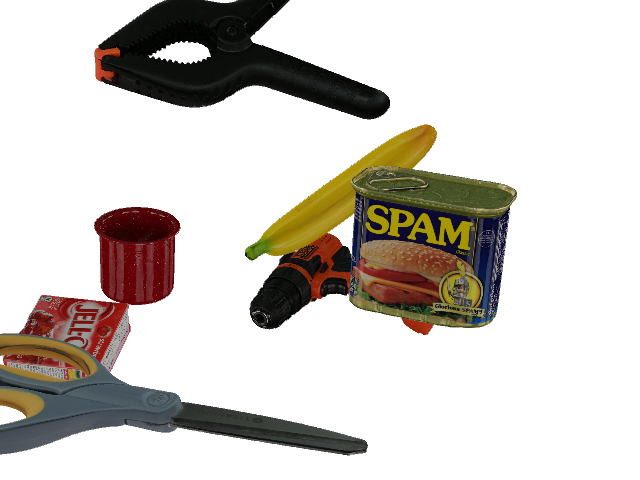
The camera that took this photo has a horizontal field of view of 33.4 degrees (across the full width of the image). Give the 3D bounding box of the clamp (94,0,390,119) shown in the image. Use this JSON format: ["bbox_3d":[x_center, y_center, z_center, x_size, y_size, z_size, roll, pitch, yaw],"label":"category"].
[{"bbox_3d":[-0.059,-0.138,0.789,0.209,0.165,0.036,-18,-27,-19],"label":"clamp"}]

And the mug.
[{"bbox_3d":[-0.211,0.014,1.191,0.093,0.081,0.117,-19,35,-39],"label":"mug"}]

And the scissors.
[{"bbox_3d":[-0.089,0.082,0.473,0.202,0.016,0.096,15,27,26],"label":"scissors"}]

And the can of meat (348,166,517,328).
[{"bbox_3d":[0.069,0.004,0.686,0.102,0.084,0.057,11,22,19],"label":"can of meat"}]

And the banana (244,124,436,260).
[{"bbox_3d":[0.022,-0.039,0.953,0.198,0.037,0.069,-36,8,6],"label":"banana"}]

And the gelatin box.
[{"bbox_3d":[-0.194,0.079,0.827,0.073,0.030,0.089,6,32,5],"label":"gelatin box"}]

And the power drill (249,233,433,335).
[{"bbox_3d":[0.036,0.051,1.146,0.188,0.057,0.184,9,29,22],"label":"power drill"}]
